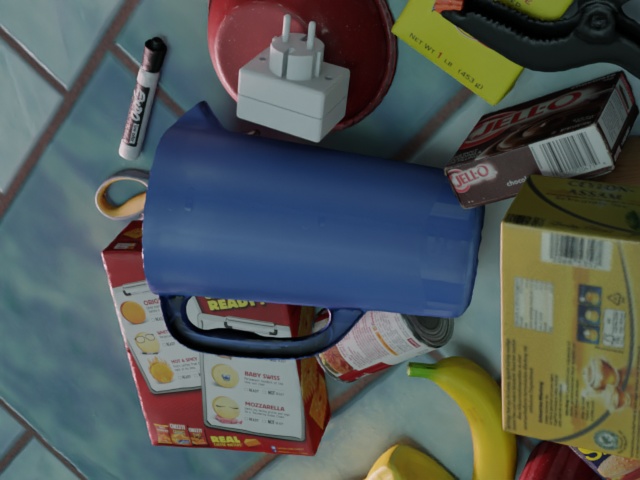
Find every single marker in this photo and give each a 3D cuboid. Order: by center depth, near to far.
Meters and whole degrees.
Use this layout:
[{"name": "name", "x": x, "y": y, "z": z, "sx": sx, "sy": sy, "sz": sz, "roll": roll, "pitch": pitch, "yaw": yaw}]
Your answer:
[{"name": "marker", "x": -0.150, "y": -0.120, "z": 0.907, "sx": 0.020, "sy": 0.020, "sz": 0.121, "roll": 30, "pitch": 129, "yaw": 9}]

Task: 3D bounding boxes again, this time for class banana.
[{"name": "banana", "x": 0.134, "y": 0.168, "z": 0.910, "sx": 0.070, "sy": 0.037, "sz": 0.198, "roll": -17, "pitch": 116, "yaw": 10}]

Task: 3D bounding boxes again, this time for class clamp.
[{"name": "clamp", "x": 0.177, "y": -0.133, "z": 0.653, "sx": 0.210, "sy": 0.036, "sz": 0.164, "roll": 3, "pitch": 131, "yaw": 20}]

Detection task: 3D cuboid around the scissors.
[{"name": "scissors", "x": -0.116, "y": -0.036, "z": 0.943, "sx": 0.202, "sy": 0.016, "sz": 0.096, "roll": -9, "pitch": 116, "yaw": 33}]

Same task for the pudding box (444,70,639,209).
[{"name": "pudding box", "x": 0.151, "y": -0.068, "z": 0.725, "sx": 0.114, "sy": 0.089, "sz": 0.039, "roll": -13, "pitch": 114, "yaw": 34}]

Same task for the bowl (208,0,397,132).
[{"name": "bowl", "x": -0.026, "y": -0.144, "z": 0.799, "sx": 0.162, "sy": 0.055, "sz": 0.162, "roll": 14, "pitch": 126, "yaw": 21}]

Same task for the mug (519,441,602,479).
[{"name": "mug", "x": 0.212, "y": 0.223, "z": 0.879, "sx": 0.117, "sy": 0.081, "sz": 0.093, "roll": 27, "pitch": 129, "yaw": 12}]

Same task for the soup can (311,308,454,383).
[{"name": "soup can", "x": 0.051, "y": 0.072, "z": 0.884, "sx": 0.102, "sy": 0.068, "sz": 0.068, "roll": -27, "pitch": 104, "yaw": 38}]

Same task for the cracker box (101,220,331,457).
[{"name": "cracker box", "x": -0.087, "y": 0.088, "z": 0.959, "sx": 0.164, "sy": 0.072, "sz": 0.214, "roll": 1, "pitch": 119, "yaw": 17}]

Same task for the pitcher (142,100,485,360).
[{"name": "pitcher", "x": -0.005, "y": 0.001, "z": 0.799, "sx": 0.243, "sy": 0.145, "sz": 0.149, "roll": 8, "pitch": 137, "yaw": 5}]

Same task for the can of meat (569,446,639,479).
[{"name": "can of meat", "x": 0.250, "y": 0.152, "z": 0.831, "sx": 0.084, "sy": 0.057, "sz": 0.102, "roll": 44, "pitch": 131, "yaw": -6}]

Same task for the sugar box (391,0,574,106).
[{"name": "sugar box", "x": 0.129, "y": -0.183, "z": 0.693, "sx": 0.093, "sy": 0.048, "sz": 0.176, "roll": 36, "pitch": 131, "yaw": 5}]

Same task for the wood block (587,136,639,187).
[{"name": "wood block", "x": 0.251, "y": -0.018, "z": 0.699, "sx": 0.206, "sy": 0.090, "sz": 0.090, "roll": -6, "pitch": 117, "yaw": 32}]

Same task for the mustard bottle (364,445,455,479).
[{"name": "mustard bottle", "x": 0.052, "y": 0.273, "z": 1.018, "sx": 0.096, "sy": 0.058, "sz": 0.192, "roll": 41, "pitch": 131, "yaw": -3}]
